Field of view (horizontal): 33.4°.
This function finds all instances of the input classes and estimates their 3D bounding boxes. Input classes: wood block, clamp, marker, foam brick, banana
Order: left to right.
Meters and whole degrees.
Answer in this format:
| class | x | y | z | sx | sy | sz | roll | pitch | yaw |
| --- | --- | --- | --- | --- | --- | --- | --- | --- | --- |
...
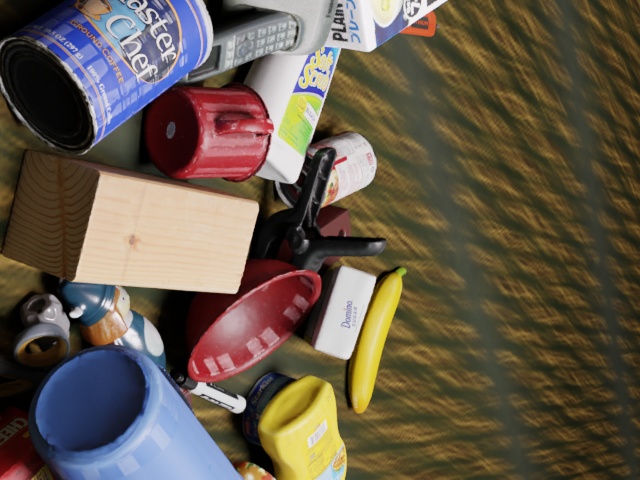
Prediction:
| class | x | y | z | sx | sy | sz | roll | pitch | yaw |
| --- | --- | --- | --- | --- | --- | --- | --- | --- | --- |
| wood block | -0.155 | -0.011 | 0.919 | 0.205 | 0.090 | 0.091 | 10 | 96 | -57 |
| marker | -0.115 | 0.158 | 1.111 | 0.121 | 0.020 | 0.020 | 39 | 71 | -54 |
| foam brick | -0.008 | -0.001 | 1.173 | 0.078 | 0.051 | 0.053 | -37 | 132 | -43 |
| clamp | -0.007 | 0.001 | 1.089 | 0.039 | 0.120 | 0.172 | -7 | 147 | -45 |
| banana | 0.071 | 0.123 | 1.355 | 0.069 | 0.037 | 0.198 | 28 | 80 | -56 |

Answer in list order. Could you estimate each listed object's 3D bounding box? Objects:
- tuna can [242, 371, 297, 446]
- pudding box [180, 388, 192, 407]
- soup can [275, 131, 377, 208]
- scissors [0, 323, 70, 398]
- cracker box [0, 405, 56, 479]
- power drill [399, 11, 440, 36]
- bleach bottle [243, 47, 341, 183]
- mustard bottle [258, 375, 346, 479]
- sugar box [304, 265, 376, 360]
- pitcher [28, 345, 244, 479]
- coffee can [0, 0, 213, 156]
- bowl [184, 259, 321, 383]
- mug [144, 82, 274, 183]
| class | x | y | z | sx | sy | sz | roll | pitch | yaw |
| --- | --- | --- | --- | --- | --- | --- | --- | --- | --- |
| tuna can | -0.049 | 0.195 | 1.210 | 0.085 | 0.034 | 0.086 | -27 | 125 | -48 |
| pudding box | -0.164 | 0.209 | 1.042 | 0.089 | 0.039 | 0.113 | -27 | 124 | -48 |
| soup can | 0.008 | -0.075 | 1.152 | 0.102 | 0.069 | 0.068 | -27 | 125 | -49 |
| scissors | -0.213 | 0.108 | 0.914 | 0.096 | 0.016 | 0.201 | -44 | 152 | 21 |
| cracker box | -0.269 | 0.273 | 0.884 | 0.164 | 0.072 | 0.214 | -41 | 135 | -41 |
| power drill | 0.104 | -0.323 | 1.173 | 0.184 | 0.057 | 0.188 | -8 | 119 | -56 |
| bleach bottle | -0.021 | -0.189 | 1.069 | 0.102 | 0.068 | 0.251 | 39 | 69 | -61 |
| mustard bottle | -0.012 | 0.249 | 1.200 | 0.096 | 0.058 | 0.191 | -44 | 137 | -35 |
| sugar box | 0.020 | 0.078 | 1.169 | 0.176 | 0.048 | 0.093 | 171 | -62 | -84 |
| pitcher | -0.145 | 0.184 | 0.891 | 0.145 | 0.149 | 0.243 | -43 | 144 | -19 |
| coffee can | -0.166 | -0.146 | 0.834 | 0.140 | 0.103 | 0.103 | -46 | 137 | -36 |
| bowl | -0.078 | 0.069 | 1.062 | 0.162 | 0.055 | 0.162 | -33 | 155 | -18 |
| mug | -0.095 | -0.097 | 0.954 | 0.081 | 0.117 | 0.093 | -6 | 96 | -50 |
